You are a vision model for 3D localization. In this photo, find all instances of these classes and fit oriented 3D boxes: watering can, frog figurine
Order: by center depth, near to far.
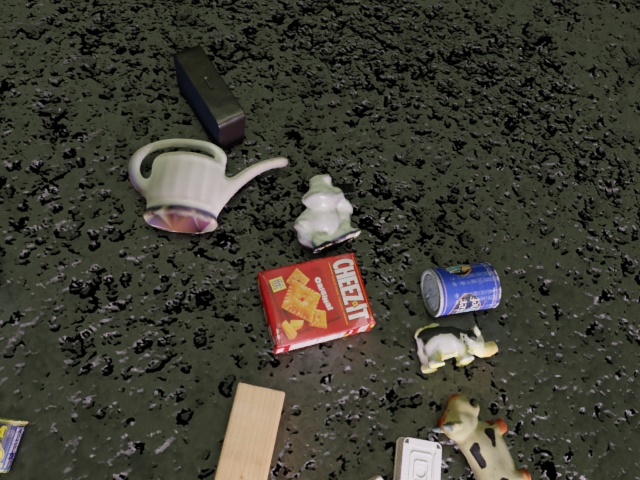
[{"bbox_3d":[-0.249,-0.119,1.133,0.347,0.102,0.228,5,67,-6],"label":"watering can"},{"bbox_3d":[0.003,-0.057,1.134,0.137,0.121,0.161,-24,78,1],"label":"frog figurine"}]
